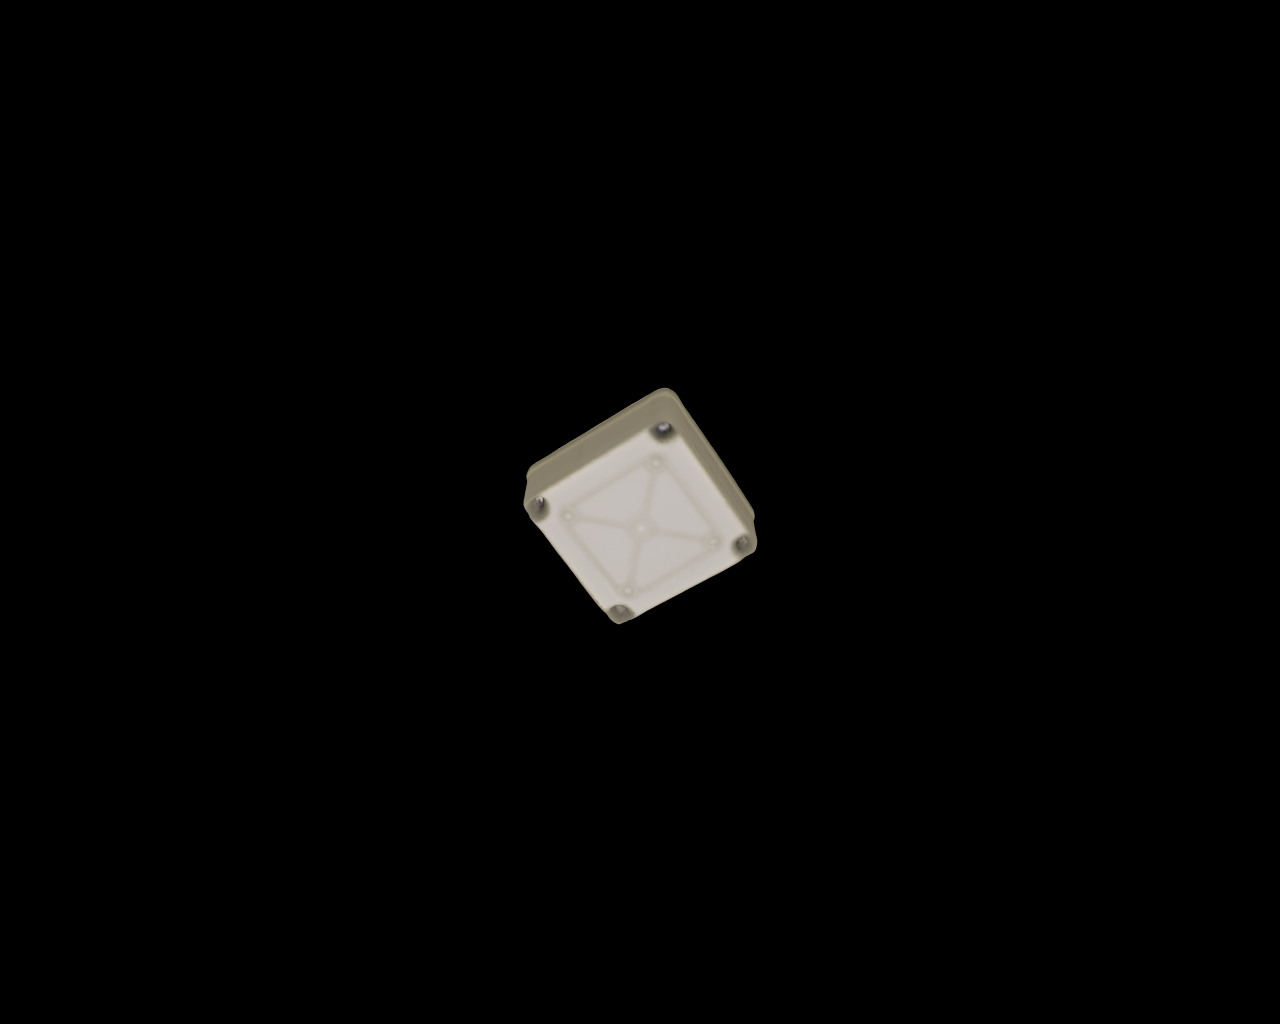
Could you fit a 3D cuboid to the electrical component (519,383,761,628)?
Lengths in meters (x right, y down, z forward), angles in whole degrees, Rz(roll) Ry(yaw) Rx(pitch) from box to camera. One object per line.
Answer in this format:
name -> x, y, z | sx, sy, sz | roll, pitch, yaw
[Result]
electrical component -> 0.001, -0.003, 0.650 | 0.108, 0.108, 0.056 | -30, 23, 14
